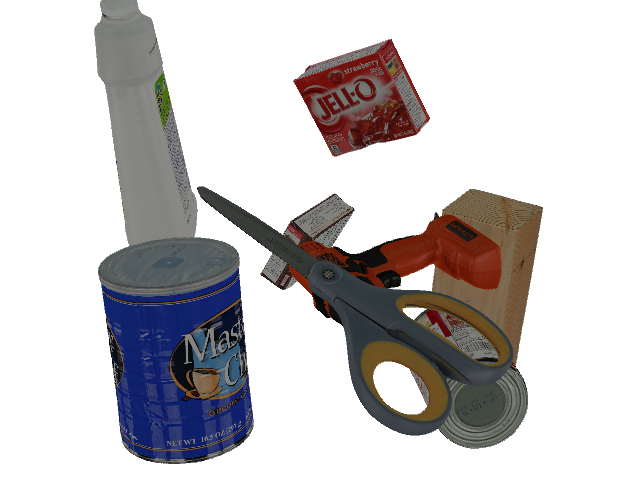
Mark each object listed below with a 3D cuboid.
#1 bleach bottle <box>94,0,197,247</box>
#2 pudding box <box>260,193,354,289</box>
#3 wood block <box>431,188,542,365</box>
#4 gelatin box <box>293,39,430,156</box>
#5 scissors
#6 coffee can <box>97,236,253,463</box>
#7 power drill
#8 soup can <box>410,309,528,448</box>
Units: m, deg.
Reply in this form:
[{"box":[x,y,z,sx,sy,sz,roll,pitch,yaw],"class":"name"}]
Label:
[{"box":[-0.161,-0.111,0.964,0.068,0.251,0.102,-6,37,-1],"class":"bleach bottle"},{"box":[-0.014,0.001,1.288,0.039,0.090,0.113,36,33,10],"class":"pudding box"},{"box":[0.182,0.059,1.213,0.090,0.206,0.090,17,26,25],"class":"wood block"},{"box":[0.032,-0.112,0.849,0.089,0.073,0.030,-11,27,39],"class":"gelatin box"},{"box":[0.003,0.038,0.571,0.202,0.096,0.016,22,-40,11],"class":"scissors"},{"box":[-0.106,0.080,0.800,0.103,0.140,0.103,-3,20,1],"class":"coffee can"},{"box":[0.083,0.035,1.057,0.187,0.057,0.185,-12,28,-23],"class":"power drill"},{"box":[0.101,0.093,0.756,0.068,0.068,0.102,0,18,-7],"class":"soup can"}]
